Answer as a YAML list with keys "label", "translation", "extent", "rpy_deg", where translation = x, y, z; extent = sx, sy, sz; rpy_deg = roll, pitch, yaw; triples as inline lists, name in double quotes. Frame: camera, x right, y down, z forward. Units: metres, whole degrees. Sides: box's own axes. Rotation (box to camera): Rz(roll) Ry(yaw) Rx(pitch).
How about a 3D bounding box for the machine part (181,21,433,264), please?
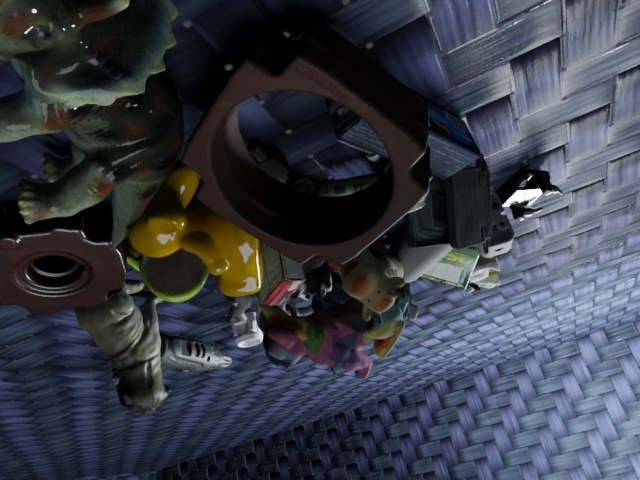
- label: "machine part"
  translation: [-0.011, -0.084, 0.514]
  extent: [0.201, 0.087, 0.201]
  rpy_deg: [34, 131, -14]

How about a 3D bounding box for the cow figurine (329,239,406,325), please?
- label: "cow figurine"
  translation: [0.082, 0.059, 0.837]
  extent: [0.085, 0.127, 0.195]
  rpy_deg: [-49, 165, 14]

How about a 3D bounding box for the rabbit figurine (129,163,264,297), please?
- label: "rabbit figurine"
  translation: [-0.157, -0.009, 0.660]
  extent: [0.173, 0.122, 0.162]
  rpy_deg: [3, 152, 6]

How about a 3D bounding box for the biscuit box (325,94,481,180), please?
- label: "biscuit box"
  translation: [0.100, -0.126, 0.612]
  extent: [0.202, 0.059, 0.063]
  rpy_deg: [12, 143, -43]

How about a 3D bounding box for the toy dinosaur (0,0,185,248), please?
- label: "toy dinosaur"
  translation: [-0.183, -0.104, 0.452]
  extent: [0.192, 0.131, 0.404]
  rpy_deg: [-14, 161, 0]

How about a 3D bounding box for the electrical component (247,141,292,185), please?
- label: "electrical component"
  translation: [-0.073, -0.085, 0.646]
  extent: [0.063, 0.021, 0.094]
  rpy_deg: [-21, 155, 14]

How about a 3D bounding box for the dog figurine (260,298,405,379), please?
- label: "dog figurine"
  translation: [0.009, 0.146, 0.906]
  extent: [0.219, 0.109, 0.191]
  rpy_deg: [23, 114, -29]

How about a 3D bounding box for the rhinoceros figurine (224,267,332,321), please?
- label: "rhinoceros figurine"
  translation: [-0.074, 0.083, 0.944]
  extent: [0.190, 0.073, 0.112]
  rpy_deg: [-6, 143, -14]

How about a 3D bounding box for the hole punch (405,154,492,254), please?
- label: "hole punch"
  translation: [0.180, -0.044, 0.753]
  extent: [0.116, 0.142, 0.092]
  rpy_deg: [-9, -177, -43]

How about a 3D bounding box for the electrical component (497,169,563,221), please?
- label: "electrical component"
  translation: [0.334, -0.073, 0.864]
  extent: [0.078, 0.045, 0.102]
  rpy_deg: [-3, 152, -25]

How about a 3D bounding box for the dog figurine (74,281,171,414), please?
- label: "dog figurine"
  translation: [-0.315, 0.172, 0.849]
  extent: [0.121, 0.190, 0.172]
  rpy_deg: [-28, 150, 25]

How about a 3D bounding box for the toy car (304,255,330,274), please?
- label: "toy car"
  translation: [-0.002, -0.002, 0.819]
  extent: [0.089, 0.053, 0.202]
  rpy_deg: [-26, 163, -27]

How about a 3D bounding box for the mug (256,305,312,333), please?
- label: "mug"
  translation: [-0.070, 0.155, 1.087]
  extent: [0.110, 0.081, 0.107]
  rpy_deg: [-17, 166, -3]

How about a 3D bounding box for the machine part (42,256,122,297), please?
- label: "machine part"
  translation: [-0.349, 0.050, 0.762]
  extent: [0.084, 0.039, 0.138]
  rpy_deg: [-37, 146, 24]

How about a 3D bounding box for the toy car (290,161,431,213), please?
- label: "toy car"
  translation: [0.041, -0.053, 0.690]
  extent: [0.202, 0.056, 0.073]
  rpy_deg: [-10, 158, 0]

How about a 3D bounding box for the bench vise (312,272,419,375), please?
- label: "bench vise"
  translation: [0.070, 0.150, 1.072]
  extent: [0.223, 0.129, 0.240]
  rpy_deg: [9, 129, -27]

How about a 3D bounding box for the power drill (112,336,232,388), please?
- label: "power drill"
  translation: [-0.336, 0.283, 1.198]
  extent: [0.207, 0.086, 0.231]
  rpy_deg: [-19, 153, 17]

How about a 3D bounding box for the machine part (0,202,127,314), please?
- label: "machine part"
  translation: [-0.325, 0.025, 0.659]
  extent: [0.179, 0.056, 0.179]
  rpy_deg: [-12, 142, -10]

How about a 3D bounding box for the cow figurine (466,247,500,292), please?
- label: "cow figurine"
  translation: [0.321, 0.067, 1.117]
  extent: [0.098, 0.068, 0.167]
  rpy_deg: [-14, 152, 12]

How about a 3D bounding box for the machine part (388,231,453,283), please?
- label: "machine part"
  translation: [0.176, 0.004, 0.900]
  extent: [0.079, 0.079, 0.243]
  rpy_deg: [-3, 152, -24]
